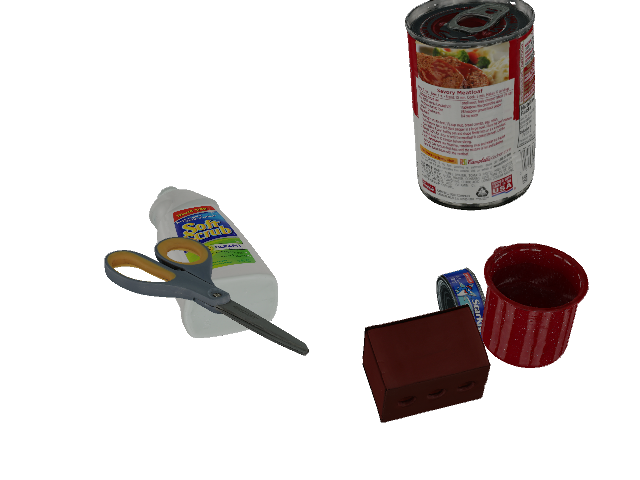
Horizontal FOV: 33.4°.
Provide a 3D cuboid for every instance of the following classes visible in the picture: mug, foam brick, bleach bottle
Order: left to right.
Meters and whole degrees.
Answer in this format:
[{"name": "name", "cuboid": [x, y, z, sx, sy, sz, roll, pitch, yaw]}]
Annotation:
[{"name": "bleach bottle", "cuboid": [-0.133, 0.008, 1.137, 0.102, 0.068, 0.251, -9, 30, -22]}, {"name": "foam brick", "cuboid": [0.073, 0.087, 0.748, 0.078, 0.051, 0.053, -13, -35, -9]}, {"name": "mug", "cuboid": [0.188, 0.055, 0.989, 0.093, 0.081, 0.117, -13, 42, -17]}]

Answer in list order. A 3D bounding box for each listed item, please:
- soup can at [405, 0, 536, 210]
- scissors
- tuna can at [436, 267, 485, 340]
[{"name": "soup can", "cuboid": [0.084, -0.077, 0.590, 0.068, 0.102, 0.068, -5, 34, 3]}, {"name": "scissors", "cuboid": [-0.078, 0.037, 0.847, 0.202, 0.016, 0.096, 17, 30, 22]}, {"name": "tuna can", "cuboid": [0.159, 0.076, 1.197, 0.033, 0.086, 0.086, -14, 2, -8]}]
